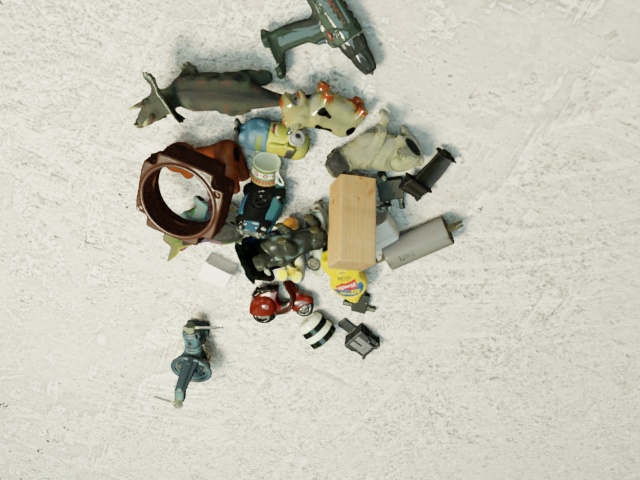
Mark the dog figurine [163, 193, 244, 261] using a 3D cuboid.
[{"bbox_3d":[-0.308,-0.016,1.388,0.191,0.108,0.219,40,119,-3],"label":"dog figurine"}]

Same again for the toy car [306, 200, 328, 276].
[{"bbox_3d":[-0.003,-0.004,1.370,0.056,0.073,0.201,5,117,9],"label":"toy car"}]

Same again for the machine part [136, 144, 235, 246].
[{"bbox_3d":[-0.310,-0.101,1.231,0.201,0.087,0.201,23,119,2],"label":"machine part"}]

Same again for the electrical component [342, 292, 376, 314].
[{"bbox_3d":[0.111,0.167,1.467,0.094,0.021,0.063,15,116,1],"label":"electrical component"}]

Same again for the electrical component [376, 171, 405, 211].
[{"bbox_3d":[0.166,-0.117,1.307,0.078,0.045,0.102,-2,116,10],"label":"electrical component"}]

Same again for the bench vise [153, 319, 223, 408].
[{"bbox_3d":[-0.366,0.350,1.513,0.129,0.241,0.223,15,133,-4],"label":"bench vise"}]

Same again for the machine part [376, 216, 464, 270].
[{"bbox_3d":[0.242,0.009,1.339,0.243,0.079,0.079,-25,110,17],"label":"machine part"}]

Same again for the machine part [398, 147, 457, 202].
[{"bbox_3d":[0.255,-0.156,1.272,0.084,0.039,0.139,33,113,-26],"label":"machine part"}]

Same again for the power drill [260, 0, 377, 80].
[{"bbox_3d":[-0.012,-0.425,1.162,0.207,0.086,0.231,-20,110,21],"label":"power drill"}]

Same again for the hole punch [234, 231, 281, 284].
[{"bbox_3d":[-0.152,0.041,1.417,0.116,0.092,0.142,1,123,40],"label":"hole punch"}]

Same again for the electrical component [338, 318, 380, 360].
[{"bbox_3d":[0.104,0.271,1.505,0.119,0.048,0.075,42,113,-14],"label":"electrical component"}]

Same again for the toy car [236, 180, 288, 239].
[{"bbox_3d":[-0.140,-0.070,1.335,0.109,0.161,0.102,10,160,13],"label":"toy car"}]

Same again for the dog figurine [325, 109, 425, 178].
[{"bbox_3d":[0.125,-0.185,1.261,0.172,0.121,0.190,44,127,-8],"label":"dog figurine"}]

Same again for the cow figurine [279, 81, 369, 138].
[{"bbox_3d":[-0.003,-0.283,1.202,0.195,0.086,0.127,13,125,-30],"label":"cow figurine"}]

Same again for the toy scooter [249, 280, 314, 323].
[{"bbox_3d":[-0.113,0.151,1.461,0.184,0.075,0.135,-9,114,9],"label":"toy scooter"}]

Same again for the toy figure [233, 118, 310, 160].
[{"bbox_3d":[-0.113,-0.240,1.264,0.180,0.089,0.082,8,79,-1],"label":"toy figure"}]

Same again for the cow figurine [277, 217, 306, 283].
[{"bbox_3d":[-0.065,0.027,1.386,0.068,0.098,0.167,1,86,13],"label":"cow figurine"}]

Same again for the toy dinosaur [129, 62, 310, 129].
[{"bbox_3d":[-0.226,-0.319,1.182,0.405,0.192,0.131,0,118,9],"label":"toy dinosaur"}]

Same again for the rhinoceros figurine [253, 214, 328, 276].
[{"bbox_3d":[-0.073,0.015,1.290,0.190,0.073,0.111,-24,134,-3],"label":"rhinoceros figurine"}]

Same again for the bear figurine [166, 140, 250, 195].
[{"bbox_3d":[-0.286,-0.178,1.300,0.196,0.120,0.131,-7,119,13],"label":"bear figurine"}]
